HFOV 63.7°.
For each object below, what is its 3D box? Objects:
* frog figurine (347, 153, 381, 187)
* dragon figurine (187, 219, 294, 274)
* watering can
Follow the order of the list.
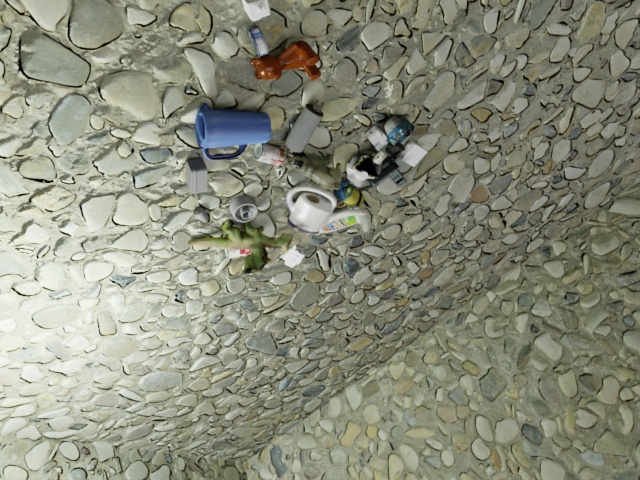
[{"bbox_3d":[0.176,-0.289,2.147,0.137,0.124,0.158,1,170,-9],"label":"frog figurine"},{"bbox_3d":[-0.308,0.034,2.086,0.412,0.248,0.119,-19,144,-14],"label":"dragon figurine"},{"bbox_3d":[0.007,-0.110,2.177,0.346,0.106,0.220,21,125,-15],"label":"watering can"}]
